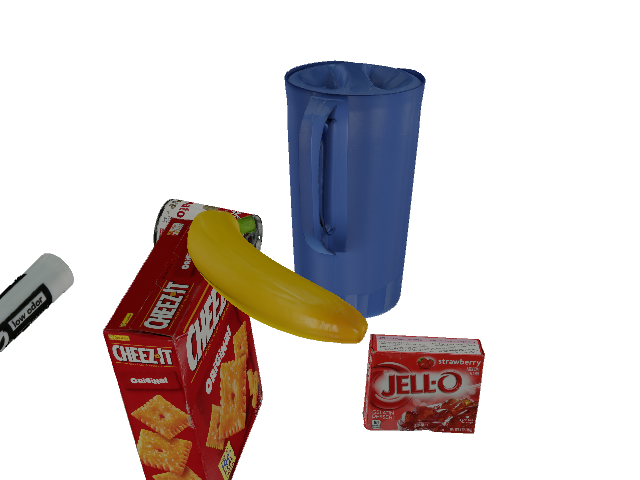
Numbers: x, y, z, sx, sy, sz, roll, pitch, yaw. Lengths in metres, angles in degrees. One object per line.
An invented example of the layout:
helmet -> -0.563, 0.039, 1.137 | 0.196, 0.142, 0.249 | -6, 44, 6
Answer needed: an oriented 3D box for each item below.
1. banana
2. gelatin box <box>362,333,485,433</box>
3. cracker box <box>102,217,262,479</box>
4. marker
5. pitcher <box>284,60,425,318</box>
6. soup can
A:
banana -> -0.041, 0.016, 0.678 | 0.069, 0.037, 0.198 | -9, 25, -22
gelatin box -> 0.080, 0.113, 0.839 | 0.089, 0.073, 0.030 | 3, 25, -1
cracker box -> -0.113, 0.113, 0.959 | 0.072, 0.214, 0.164 | 4, 36, 14
marker -> -0.148, 0.048, 0.443 | 0.020, 0.020, 0.121 | 0, 36, 38
pitcher -> 0.026, -0.046, 1.042 | 0.149, 0.243, 0.145 | -8, 24, -21
soup can -> -0.122, -0.004, 1.166 | 0.102, 0.068, 0.068 | 12, 3, 15
